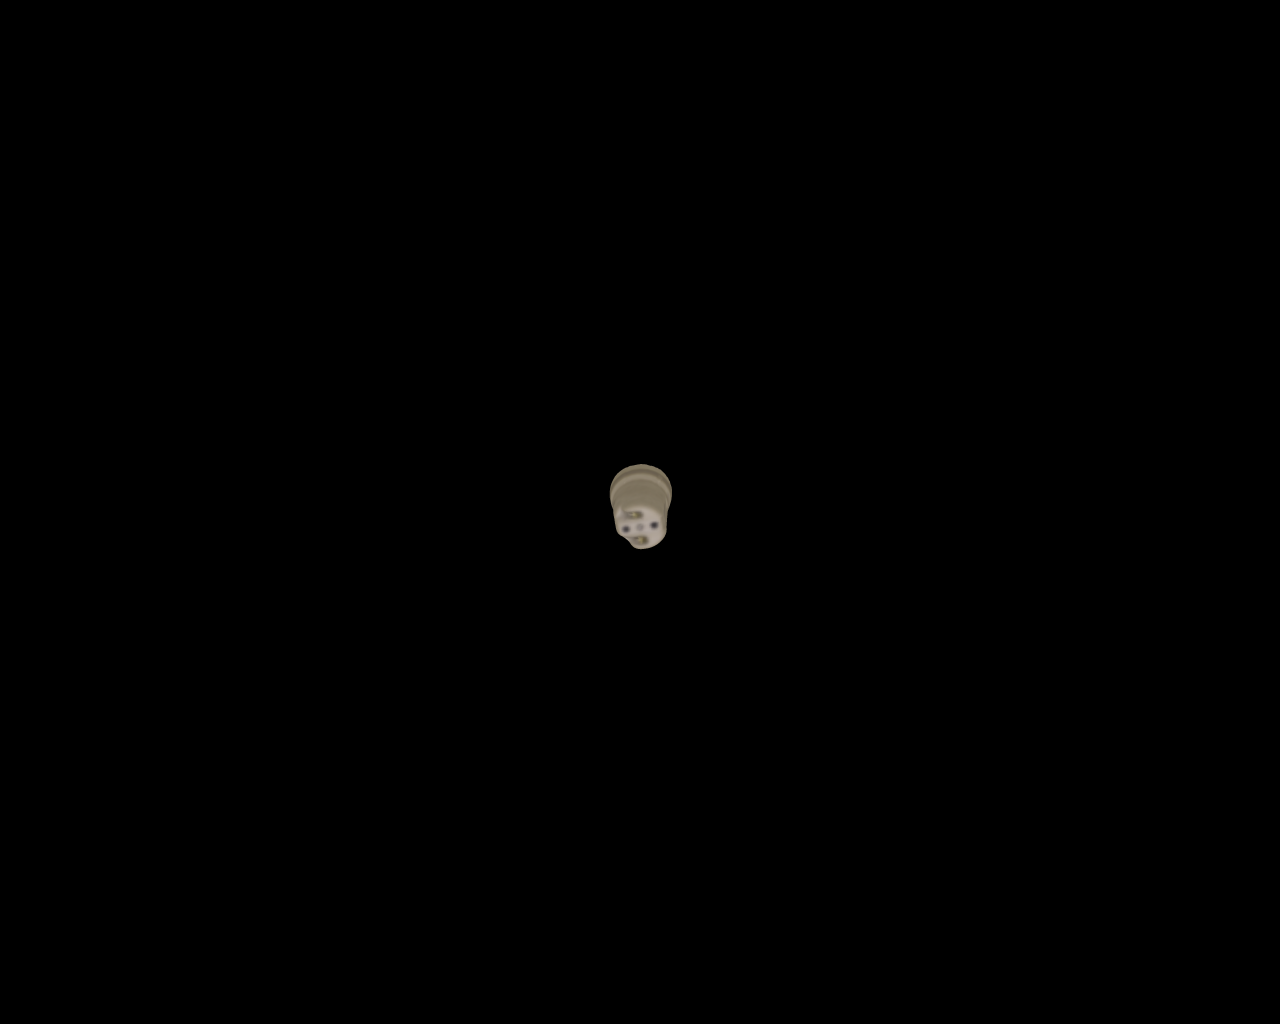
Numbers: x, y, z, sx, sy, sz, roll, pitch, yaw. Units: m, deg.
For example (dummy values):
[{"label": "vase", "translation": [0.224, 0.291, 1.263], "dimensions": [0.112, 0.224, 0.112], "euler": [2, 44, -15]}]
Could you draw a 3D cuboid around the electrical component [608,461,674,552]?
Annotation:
[{"label": "electrical component", "translation": [0.001, -0.003, 0.650], "dimensions": [0.040, 0.040, 0.046], "euler": [0, 32, 0]}]
